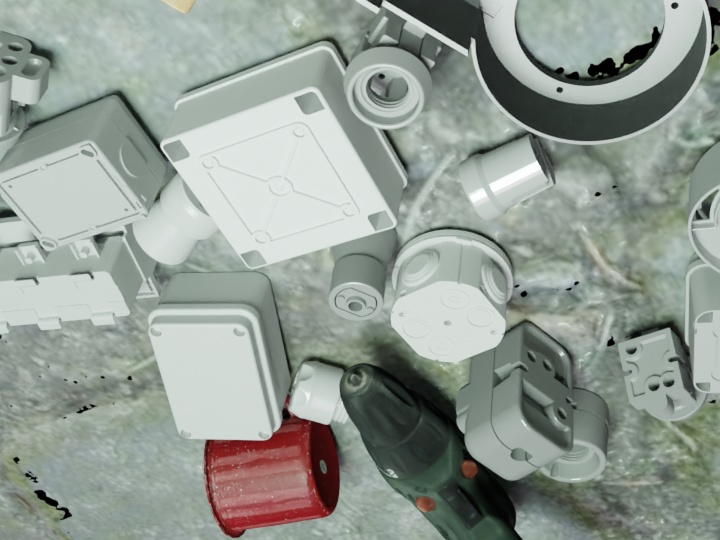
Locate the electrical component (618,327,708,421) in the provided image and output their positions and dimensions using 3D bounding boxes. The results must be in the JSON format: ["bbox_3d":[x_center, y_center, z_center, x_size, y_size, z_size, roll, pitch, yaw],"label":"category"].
[{"bbox_3d":[0.206,0.074,0.726,0.048,0.066,0.055,-21,145,27],"label":"electrical component"}]

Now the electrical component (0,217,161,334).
[{"bbox_3d":[-0.209,0.002,0.732,0.121,0.063,0.078,-5,131,15],"label":"electrical component"}]

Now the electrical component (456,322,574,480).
[{"bbox_3d":[0.106,0.091,0.734,0.054,0.095,0.059,36,128,-22],"label":"electrical component"}]

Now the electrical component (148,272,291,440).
[{"bbox_3d":[-0.098,0.063,0.763,0.078,0.057,0.113,-1,125,11],"label":"electrical component"}]

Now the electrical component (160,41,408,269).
[{"bbox_3d":[-0.043,-0.066,0.643,0.109,0.056,0.108,-16,128,23],"label":"electrical component"}]

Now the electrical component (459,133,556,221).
[{"bbox_3d":[0.088,-0.056,0.640,0.046,0.040,0.040,-25,124,23],"label":"electrical component"}]

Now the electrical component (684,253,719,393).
[{"bbox_3d":[0.264,0.030,0.674,0.113,0.057,0.078,-3,132,13],"label":"electrical component"}]

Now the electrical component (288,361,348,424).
[{"bbox_3d":[-0.019,0.094,0.796,0.062,0.043,0.043,17,133,-7],"label":"electrical component"}]

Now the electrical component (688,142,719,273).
[{"bbox_3d":[0.238,-0.033,0.616,0.099,0.064,0.099,5,133,6],"label":"electrical component"}]

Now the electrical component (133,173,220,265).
[{"bbox_3d":[-0.113,-0.036,0.692,0.045,0.045,0.055,37,128,-22],"label":"electrical component"}]

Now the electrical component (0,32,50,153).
[{"bbox_3d":[-0.228,-0.106,0.640,0.078,0.058,0.057,16,130,-5],"label":"electrical component"}]

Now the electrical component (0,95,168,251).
[{"bbox_3d":[-0.178,-0.060,0.670,0.096,0.061,0.061,-16,128,23],"label":"electrical component"}]

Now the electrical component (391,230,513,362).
[{"bbox_3d":[0.059,0.017,0.705,0.080,0.051,0.080,5,133,6],"label":"electrical component"}]

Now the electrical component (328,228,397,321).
[{"bbox_3d":[0.000,0.000,0.690,0.044,0.065,0.044,4,135,4],"label":"electrical component"}]

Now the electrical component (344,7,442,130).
[{"bbox_3d":[0.017,-0.110,0.591,0.048,0.055,0.066,26,132,-13],"label":"electrical component"}]

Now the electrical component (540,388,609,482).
[{"bbox_3d":[0.154,0.122,0.787,0.055,0.047,0.055,5,133,6],"label":"electrical component"}]
